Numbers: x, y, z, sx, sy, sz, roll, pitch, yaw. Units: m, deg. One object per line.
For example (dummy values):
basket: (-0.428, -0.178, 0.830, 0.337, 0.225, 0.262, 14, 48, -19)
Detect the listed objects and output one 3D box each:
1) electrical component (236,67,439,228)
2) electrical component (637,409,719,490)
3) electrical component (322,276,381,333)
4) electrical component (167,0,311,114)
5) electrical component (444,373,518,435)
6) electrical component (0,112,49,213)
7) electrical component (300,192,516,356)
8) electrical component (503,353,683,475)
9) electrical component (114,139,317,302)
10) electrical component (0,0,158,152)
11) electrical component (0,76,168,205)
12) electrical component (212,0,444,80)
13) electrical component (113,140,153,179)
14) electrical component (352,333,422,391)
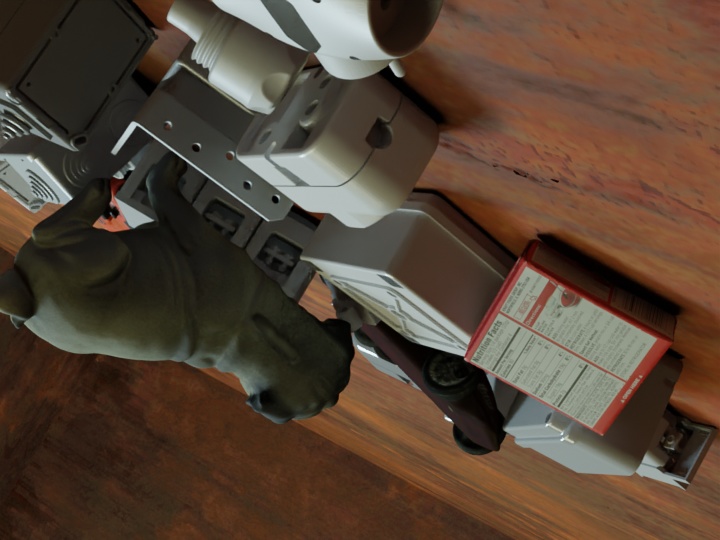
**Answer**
electrical component: (-0.009, -0.059, 0.515, 0.059, 0.053, 0.095, 37, 167, -26)
electrical component: (0.201, 0.115, 0.747, 0.064, 0.042, 0.081, 38, 166, -22)
electrical component: (0.000, 0.000, 0.723, 0.048, 0.066, 0.055, 7, 134, 48)
electrical component: (-0.055, -0.102, 0.480, 0.062, 0.043, 0.043, 33, 168, -5)
electrical component: (0.110, 0.085, 0.807, 0.077, 0.065, 0.047, 3, -171, -40)
electrical component: (-0.243, -0.104, 0.834, 0.061, 0.096, 0.061, 56, -178, 32)
electrical component: (0.037, 0.003, 0.650, 0.109, 0.056, 0.109, 37, 166, -29)
electrical component: (0.139, 0.079, 0.663, 0.057, 0.078, 0.113, 28, 168, -2)
electrical component: (-0.102, -0.033, 0.825, 0.150, 0.061, 0.089, 30, 168, 1)
electrical component: (-0.169, -0.113, 0.577, 0.061, 0.096, 0.061, 23, 167, 33)
electrical component: (-0.184, -0.088, 0.714, 0.048, 0.099, 0.100, 51, 160, -25)
electrical component: (-0.006, -0.095, 0.387, 0.077, 0.043, 0.079, 23, 166, 33)
electrical component: (-0.185, -0.087, 0.802, 0.043, 0.062, 0.043, 29, 168, 7)
electrical component: (0.045, 0.061, 0.872, 0.095, 0.053, 0.059, 23, 166, 31)
